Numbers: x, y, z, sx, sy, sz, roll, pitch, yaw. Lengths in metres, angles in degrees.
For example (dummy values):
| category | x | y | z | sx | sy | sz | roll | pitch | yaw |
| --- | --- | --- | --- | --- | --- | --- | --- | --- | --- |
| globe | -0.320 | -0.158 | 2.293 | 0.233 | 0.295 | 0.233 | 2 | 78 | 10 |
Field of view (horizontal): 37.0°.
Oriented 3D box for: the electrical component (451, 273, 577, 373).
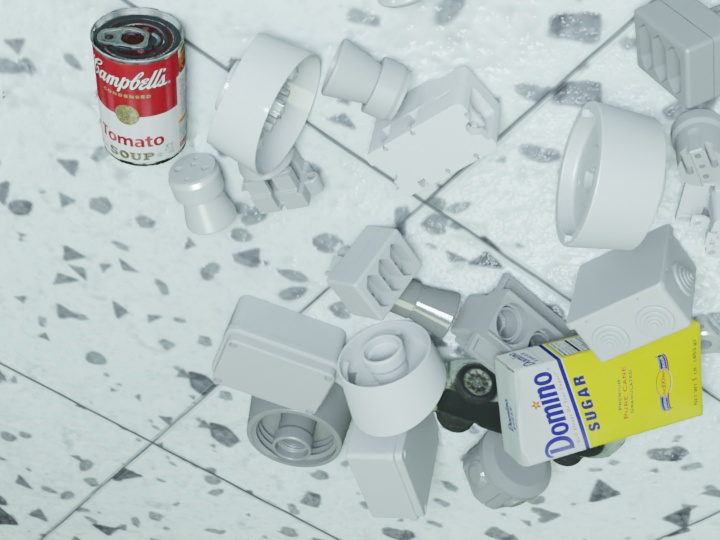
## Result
| category | x | y | z | sx | sy | sz | roll | pitch | yaw |
| --- | --- | --- | --- | --- | --- | --- | --- | --- | --- |
| electrical component | 0.145 | 0.070 | 0.957 | 0.121 | 0.078 | 0.063 | 38 | 160 | -24 |

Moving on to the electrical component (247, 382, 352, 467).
| category | x | y | z | sx | sy | sz | roll | pitch | yaw |
| --- | --- | --- | --- | --- | --- | --- | --- | --- | --- |
| electrical component | -0.064 | 0.159 | 1.100 | 0.108 | 0.060 | 0.108 | 6 | 136 | 6 |

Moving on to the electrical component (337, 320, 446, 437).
| category | x | y | z | sx | sy | sz | roll | pitch | yaw |
| --- | --- | --- | --- | --- | --- | --- | --- | --- | --- |
| electrical component | 0.029 | 0.096 | 0.990 | 0.099 | 0.099 | 0.064 | -8 | 126 | 20 |

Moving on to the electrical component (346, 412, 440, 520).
| category | x | y | z | sx | sy | sz | roll | pitch | yaw |
| --- | --- | --- | --- | --- | --- | --- | --- | --- | --- |
| electrical component | 0.034 | 0.171 | 1.058 | 0.056 | 0.108 | 0.108 | -3 | 134 | 19 |

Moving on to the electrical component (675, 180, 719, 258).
| category | x | y | z | sx | sy | sz | roll | pitch | yaw |
| --- | --- | --- | --- | --- | --- | --- | --- | --- | --- |
| electrical component | 0.286 | -0.041 | 0.819 | 0.081 | 0.063 | 0.042 | 6 | 136 | 7 |

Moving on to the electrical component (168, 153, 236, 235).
| category | x | y | z | sx | sy | sz | roll | pitch | yaw |
| --- | --- | --- | --- | --- | --- | --- | --- | --- | --- |
| electrical component | -0.133 | -0.064 | 0.902 | 0.045 | 0.045 | 0.055 | -2 | 134 | 15 |

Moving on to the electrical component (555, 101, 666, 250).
| category | x | y | z | sx | sy | sz | roll | pitch | yaw |
| --- | --- | --- | --- | --- | --- | --- | --- | --- | --- |
| electrical component | 0.188 | -0.065 | 0.788 | 0.060 | 0.108 | 0.108 | 9 | 136 | -5 |

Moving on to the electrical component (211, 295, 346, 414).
| category | x | y | z | sx | sy | sz | roll | pitch | yaw |
| --- | --- | --- | --- | --- | --- | --- | --- | --- | --- |
| electrical component | -0.078 | 0.083 | 1.029 | 0.113 | 0.057 | 0.078 | 20 | 135 | -8 |

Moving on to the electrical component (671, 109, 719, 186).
| category | x | y | z | sx | sy | sz | roll | pitch | yaw |
| --- | --- | --- | --- | --- | --- | --- | --- | --- | --- |
| electrical component | 0.250 | -0.089 | 0.790 | 0.040 | 0.046 | 0.040 | 6 | 136 | 6 |

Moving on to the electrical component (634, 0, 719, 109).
| category | x | y | z | sx | sy | sz | roll | pitch | yaw |
| --- | --- | --- | --- | --- | --- | --- | --- | --- | --- |
| electrical component | 0.235 | -0.155 | 0.720 | 0.077 | 0.065 | 0.047 | -23 | 132 | -6 |

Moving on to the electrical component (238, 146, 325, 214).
| category | x | y | z | sx | sy | sz | roll | pitch | yaw |
| --- | --- | --- | --- | --- | --- | --- | --- | --- | --- |
| electrical component | -0.070 | -0.080 | 0.872 | 0.066 | 0.048 | 0.055 | -8 | 140 | 20 |

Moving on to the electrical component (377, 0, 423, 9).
| category | x | y | z | sx | sy | sz | roll | pitch | yaw |
| --- | --- | --- | --- | --- | --- | --- | --- | --- | --- |
| electrical component | 0.025 | -0.210 | 0.720 | 0.048 | 0.048 | 0.062 | -11 | 124 | 23 |

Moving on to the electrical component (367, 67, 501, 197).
| category | x | y | z | sx | sy | sz | roll | pitch | yaw |
| --- | --- | --- | --- | --- | --- | --- | --- | --- | --- |
| electrical component | 0.056 | -0.106 | 0.809 | 0.089 | 0.055 | 0.050 | -27 | 124 | 33 |

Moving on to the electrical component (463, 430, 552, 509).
| category | x | y | z | sx | sy | sz | roll | pitch | yaw |
| --- | --- | --- | --- | --- | --- | --- | --- | --- | --- |
| electrical component | 0.147 | 0.198 | 1.081 | 0.080 | 0.080 | 0.051 | 25 | 140 | -13 |

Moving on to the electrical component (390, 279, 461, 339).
| category | x | y | z | sx | sy | sz | roll | pitch | yaw |
| --- | --- | --- | --- | --- | --- | --- | --- | --- | --- |
| electrical component | 0.052 | 0.029 | 0.958 | 0.065 | 0.044 | 0.044 | 23 | 135 | -4 |

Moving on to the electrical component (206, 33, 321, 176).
| category | x | y | z | sx | sy | sz | roll | pitch | yaw |
| --- | --- | --- | --- | --- | --- | --- | --- | --- | --- |
| electrical component | -0.070 | -0.122 | 0.794 | 0.064 | 0.099 | 0.099 | 26 | 135 | -5 |

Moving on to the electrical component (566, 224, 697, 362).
| category | x | y | z | sx | sy | sz | roll | pitch | yaw |
| --- | --- | --- | --- | --- | --- | --- | --- | --- | --- |
| electrical component | 0.222 | 0.020 | 0.871 | 0.100 | 0.099 | 0.048 | -29 | 110 | 34 |

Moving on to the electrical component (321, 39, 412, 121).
| category | x | y | z | sx | sy | sz | roll | pitch | yaw |
| --- | --- | --- | --- | --- | --- | --- | --- | --- | --- |
| electrical component | 0.005 | -0.139 | 0.795 | 0.055 | 0.045 | 0.045 | 22 | 135 | -10 |

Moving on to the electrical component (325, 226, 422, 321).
| category | x | y | z | sx | sy | sz | roll | pitch | yaw |
| --- | --- | --- | --- | --- | --- | --- | --- | --- | --- |
| electrical component | 0.000 | 0.000 | 0.928 | 0.077 | 0.065 | 0.047 | 10 | 145 | 48 |
